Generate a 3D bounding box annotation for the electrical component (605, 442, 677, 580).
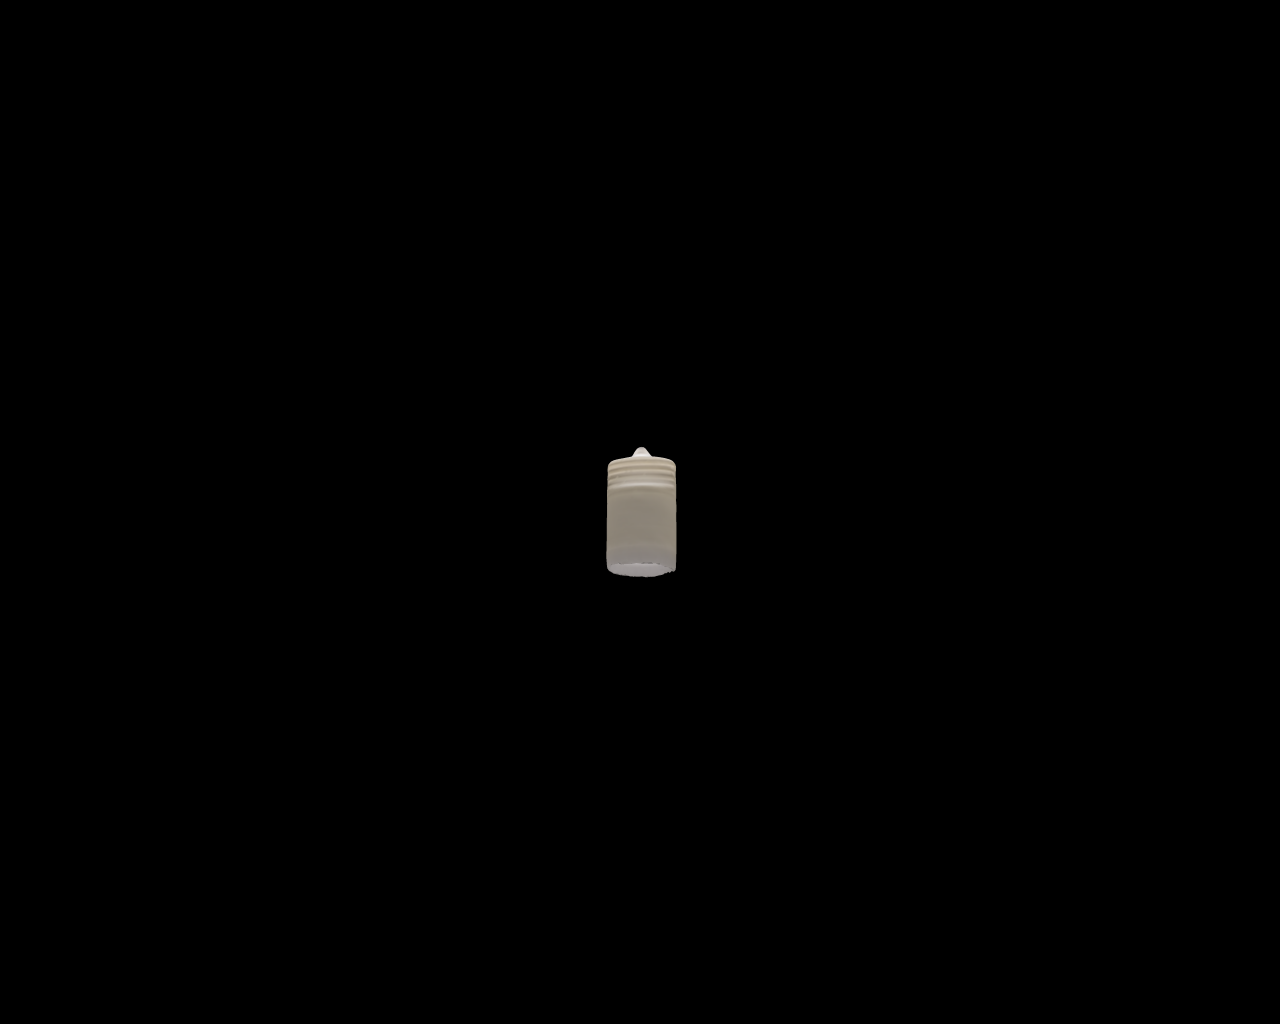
[{"bbox_3d":[0.001,-0.003,0.650,0.043,0.081,0.043,0,-15,0],"label":"electrical component"}]
